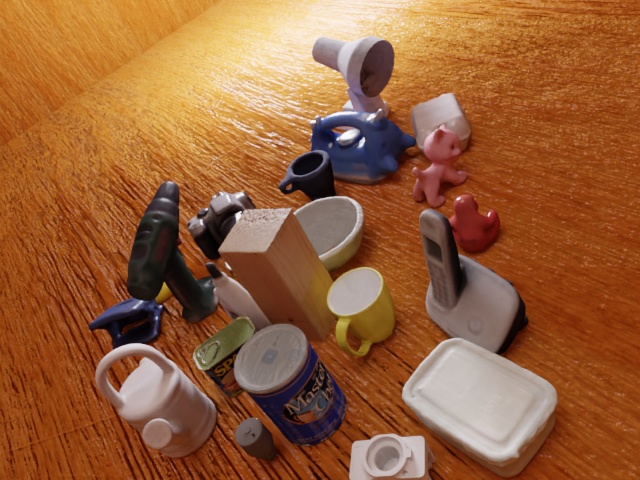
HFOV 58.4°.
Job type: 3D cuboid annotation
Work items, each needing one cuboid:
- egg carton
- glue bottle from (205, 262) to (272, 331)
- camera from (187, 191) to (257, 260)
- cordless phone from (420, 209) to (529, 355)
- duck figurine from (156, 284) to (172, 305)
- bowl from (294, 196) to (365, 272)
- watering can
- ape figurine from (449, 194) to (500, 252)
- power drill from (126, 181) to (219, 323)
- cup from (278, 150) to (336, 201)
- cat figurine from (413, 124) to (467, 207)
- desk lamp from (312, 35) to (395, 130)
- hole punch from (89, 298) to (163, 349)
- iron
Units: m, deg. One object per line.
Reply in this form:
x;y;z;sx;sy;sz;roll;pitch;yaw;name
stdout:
0.238;-0.227;1.132;0.107;0.070;0.150;-19;38;13;egg carton
-0.135;0.095;0.912;0.077;0.174;0.037;12;53;40;glue bottle
-0.186;-0.025;1.142;0.143;0.101;0.136;-32;37;-4;camera
0.188;0.052;0.747;0.094;0.185;0.147;-40;39;-14;cordless phone
-0.330;0.068;1.138;0.077;0.086;0.105;10;52;39;duck figurine
0.009;0.004;1.008;0.167;0.075;0.167;-17;39;15;bowl
-0.232;0.222;0.811;0.172;0.195;0.101;19;58;44;watering can
0.234;-0.033;0.893;0.077;0.092;0.076;6;49;37;ape figurine
-0.257;0.037;1.028;0.075;0.209;0.229;-12;40;21;power drill
-0.018;-0.108;1.137;0.118;0.095;0.091;-36;38;-9;cup
0.207;-0.142;1.014;0.067;0.118;0.128;22;60;45;cat figurine
0.076;-0.344;1.250;0.202;0.214;0.118;20;58;45;desk lamp
-0.362;0.142;1.070;0.108;0.091;0.101;-21;38;10;hole punch
0.055;-0.205;1.163;0.257;0.142;0.119;9;51;39;iron
